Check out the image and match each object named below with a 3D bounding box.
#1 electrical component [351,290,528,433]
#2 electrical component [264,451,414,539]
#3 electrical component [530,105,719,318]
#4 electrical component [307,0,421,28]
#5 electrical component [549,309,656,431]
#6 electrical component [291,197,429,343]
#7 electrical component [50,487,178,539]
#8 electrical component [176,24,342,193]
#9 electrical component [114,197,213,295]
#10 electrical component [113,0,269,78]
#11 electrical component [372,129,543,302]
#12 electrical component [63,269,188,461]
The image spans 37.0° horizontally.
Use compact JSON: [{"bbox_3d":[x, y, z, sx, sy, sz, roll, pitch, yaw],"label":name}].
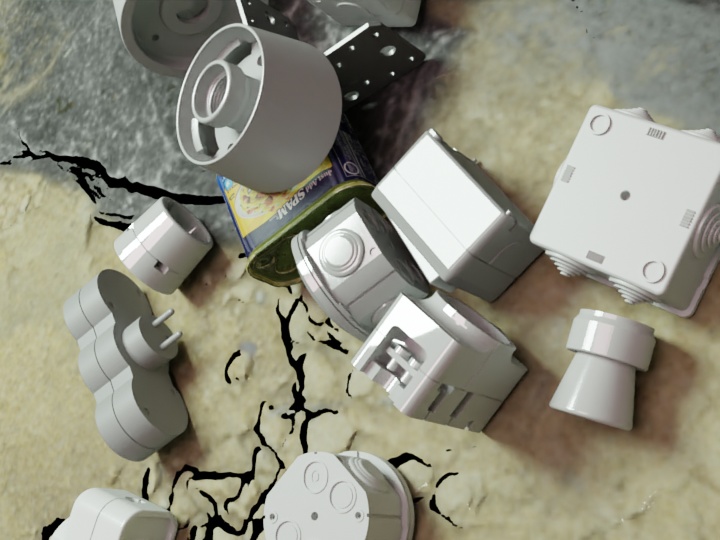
[{"bbox_3d":[0.048,0.049,0.597,0.050,0.089,0.055,42,101,34],"label":"electrical component"},{"bbox_3d":[-0.013,0.146,0.635,0.080,0.051,0.080,-10,72,31],"label":"electrical component"},{"bbox_3d":[0.150,-0.034,0.578,0.100,0.048,0.099,26,92,35],"label":"electrical component"},{"bbox_3d":[0.011,-0.212,0.711,0.062,0.061,0.096,9,82,35],"label":"electrical component"},{"bbox_3d":[0.129,0.053,0.571,0.045,0.045,0.055,13,84,35],"label":"electrical component"},{"bbox_3d":[0.000,0.000,0.650,0.051,0.080,0.080,-37,60,14],"label":"electrical component"},{"bbox_3d":[-0.171,0.198,0.723,0.059,0.054,0.095,15,85,35],"label":"electrical component"},{"bbox_3d":[-0.067,-0.101,0.670,0.099,0.064,0.099,-17,66,44],"label":"electrical component"},{"bbox_3d":[-0.137,-0.018,0.761,0.047,0.055,0.055,-45,57,11],"label":"electrical component"},{"bbox_3d":[-0.126,-0.200,0.773,0.108,0.108,0.060,-40,53,18],"label":"electrical component"},{"bbox_3d":[0.053,-0.033,0.634,0.061,0.062,0.096,-47,57,14],"label":"electrical component"},{"bbox_3d":[-0.153,0.056,0.751,0.074,0.052,0.138,-37,60,20],"label":"electrical component"}]
